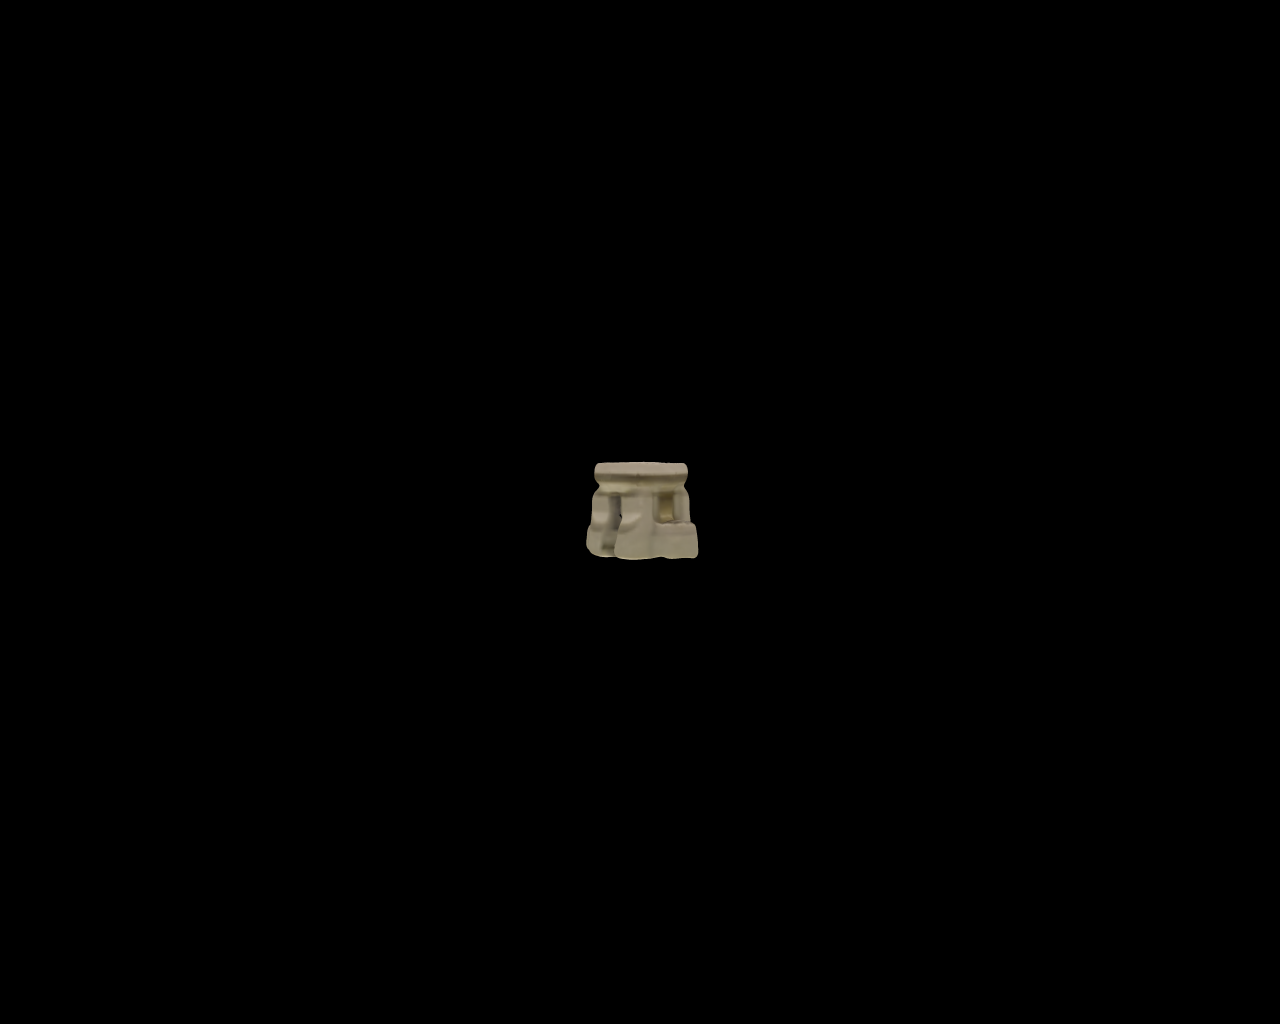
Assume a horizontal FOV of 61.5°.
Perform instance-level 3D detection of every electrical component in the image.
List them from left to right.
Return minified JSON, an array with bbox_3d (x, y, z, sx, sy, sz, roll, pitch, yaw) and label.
[{"bbox_3d":[0.001,-0.003,0.650,0.058,0.057,0.078,-2,3,-43],"label":"electrical component"}]
